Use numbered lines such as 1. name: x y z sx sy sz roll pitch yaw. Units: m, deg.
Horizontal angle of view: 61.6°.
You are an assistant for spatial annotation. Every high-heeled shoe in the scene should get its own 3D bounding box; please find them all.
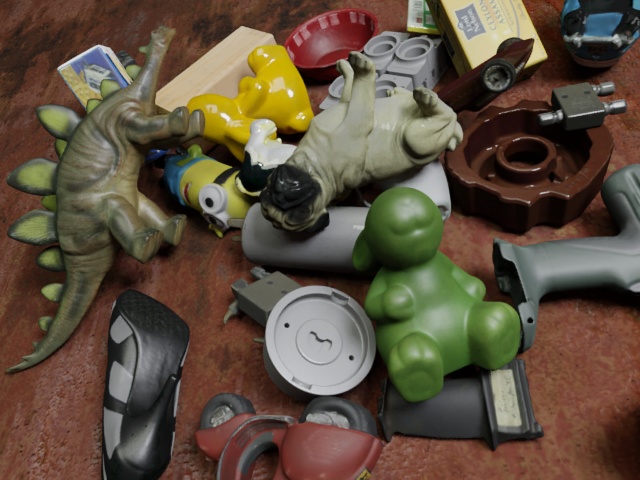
1. high-heeled shoe: -0.207 0.160 0.595 0.145 0.086 0.249 -64 31 8

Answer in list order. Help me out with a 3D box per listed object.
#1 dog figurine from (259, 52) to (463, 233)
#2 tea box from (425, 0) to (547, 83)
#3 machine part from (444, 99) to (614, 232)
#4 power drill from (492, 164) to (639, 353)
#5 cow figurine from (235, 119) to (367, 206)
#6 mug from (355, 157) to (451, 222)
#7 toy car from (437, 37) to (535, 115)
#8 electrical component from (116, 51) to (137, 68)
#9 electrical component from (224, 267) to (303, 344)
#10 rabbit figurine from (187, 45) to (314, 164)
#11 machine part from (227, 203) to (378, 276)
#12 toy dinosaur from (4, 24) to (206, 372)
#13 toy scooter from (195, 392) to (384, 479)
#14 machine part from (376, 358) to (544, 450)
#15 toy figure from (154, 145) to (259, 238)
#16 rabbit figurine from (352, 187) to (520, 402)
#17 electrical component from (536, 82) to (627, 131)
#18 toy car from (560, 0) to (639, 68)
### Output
1. dog figurine: 0.044 -0.076 0.573 0.172 0.121 0.190 26 98 -1
2. tea box: 0.220 -0.289 0.727 0.098 0.068 0.169 -24 85 2
3. machine part: 0.237 -0.088 0.619 0.179 0.056 0.179 -10 48 11
4. power drill: 0.273 0.042 0.482 0.207 0.085 0.232 -17 57 13
5. cow figurine: -0.017 -0.081 0.676 0.167 0.068 0.098 15 63 -2
6. mug: 0.101 -0.063 0.634 0.110 0.080 0.107 -18 55 -5
7. toy car: 0.175 -0.177 0.666 0.202 0.053 0.089 -26 15 44
8. electrical component: -0.356 -0.259 0.930 0.115 0.134 0.058 -39 47 -14
9. electrical component: -0.061 0.075 0.609 0.102 0.045 0.078 24 35 31
10. rabbit figurine: -0.105 -0.178 0.783 0.173 0.121 0.162 -15 69 -18
11. machine part: -0.001 -0.002 0.624 0.243 0.079 0.079 4 54 22
12. toy dinosaur: -0.269 -0.043 0.658 0.199 0.105 0.471 16 90 8
13. toy scooter: -0.038 0.207 0.469 0.184 0.075 0.135 -4 51 22
14. machine part: 0.120 0.146 0.484 0.139 0.039 0.084 -10 58 11
15. toy figure: -0.156 -0.078 0.743 0.180 0.082 0.089 30 69 39
16. rabbit figurine: 0.091 0.026 0.484 0.121 0.170 0.159 -18 21 -2
17. electrical component: 0.289 -0.152 0.605 0.094 0.021 0.063 -10 47 9
18. toy car: 0.369 -0.278 0.693 0.109 0.102 0.161 9 60 26
